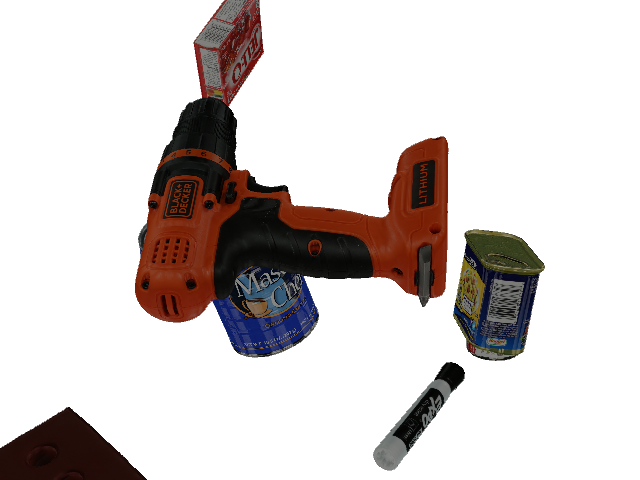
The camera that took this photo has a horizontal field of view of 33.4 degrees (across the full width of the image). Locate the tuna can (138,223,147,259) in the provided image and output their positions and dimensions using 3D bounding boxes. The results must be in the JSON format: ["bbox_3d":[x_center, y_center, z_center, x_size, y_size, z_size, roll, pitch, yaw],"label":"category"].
[{"bbox_3d":[-0.109,0.010,0.895,0.086,0.034,0.086,1,33,-1],"label":"tuna can"}]

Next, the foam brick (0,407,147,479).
[{"bbox_3d":[-0.110,0.125,0.483,0.052,0.051,0.078,-31,44,-32],"label":"foam brick"}]

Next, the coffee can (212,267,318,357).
[{"bbox_3d":[-0.072,0.038,1.135,0.103,0.140,0.103,-16,29,9],"label":"coffee can"}]

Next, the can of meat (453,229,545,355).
[{"bbox_3d":[0.159,0.046,0.970,0.057,0.084,0.102,6,18,-7],"label":"can of meat"}]

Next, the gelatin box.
[{"bbox_3d":[-0.084,-0.181,1.004,0.030,0.089,0.073,17,-37,15],"label":"gelatin box"}]

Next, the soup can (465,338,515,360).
[{"bbox_3d":[0.214,0.089,1.316,0.068,0.102,0.068,-1,19,0],"label":"soup can"}]

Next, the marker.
[{"bbox_3d":[0.073,0.122,0.765,0.020,0.020,0.120,0,25,34],"label":"marker"}]

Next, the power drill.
[{"bbox_3d":[-0.014,-0.026,0.668,0.188,0.184,0.057,-1,-43,6],"label":"power drill"}]
